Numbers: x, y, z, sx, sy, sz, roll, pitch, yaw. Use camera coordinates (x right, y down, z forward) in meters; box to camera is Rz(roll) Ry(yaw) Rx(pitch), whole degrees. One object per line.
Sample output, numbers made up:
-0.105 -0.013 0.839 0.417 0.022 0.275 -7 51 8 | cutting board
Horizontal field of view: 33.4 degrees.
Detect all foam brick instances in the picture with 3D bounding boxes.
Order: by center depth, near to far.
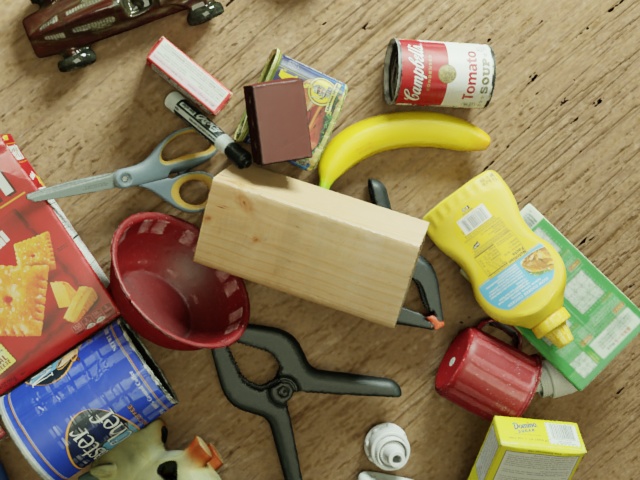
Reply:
-0.041 -0.114 1.024 0.051 0.053 0.078 -9 100 -10 | foam brick

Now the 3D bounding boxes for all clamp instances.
-0.041 0.166 1.119 0.210 0.036 0.164 35 90 -8 | clamp
0.059 0.035 1.121 0.120 0.039 0.171 -35 93 3 | clamp

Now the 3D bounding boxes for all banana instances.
0.077 -0.099 1.109 0.197 0.037 0.069 -19 94 -8 | banana

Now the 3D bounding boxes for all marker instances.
-0.109 -0.108 1.057 0.121 0.020 0.020 40 89 27 | marker

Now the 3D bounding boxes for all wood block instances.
-0.007 0.002 1.045 0.206 0.090 0.090 18 109 6 | wood block

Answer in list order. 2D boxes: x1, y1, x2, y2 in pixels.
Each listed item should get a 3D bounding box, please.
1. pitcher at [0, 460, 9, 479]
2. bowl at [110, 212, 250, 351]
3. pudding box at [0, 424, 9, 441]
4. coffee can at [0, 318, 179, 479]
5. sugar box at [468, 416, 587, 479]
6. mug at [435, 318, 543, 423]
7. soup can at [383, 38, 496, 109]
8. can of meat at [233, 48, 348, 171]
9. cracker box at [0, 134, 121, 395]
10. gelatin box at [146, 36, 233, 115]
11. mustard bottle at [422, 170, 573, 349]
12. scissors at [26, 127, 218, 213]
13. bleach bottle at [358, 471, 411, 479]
-0.321 0.338 1.048 0.149 0.145 0.243 -20 95 -19 | pitcher
-0.149 0.052 1.053 0.162 0.162 0.055 40 122 -10 | bowl
-0.354 0.166 1.036 0.039 0.114 0.090 -39 101 -27 | pudding box
-0.223 0.156 1.031 0.140 0.103 0.103 -34 99 -6 | coffee can
0.203 0.261 1.119 0.093 0.048 0.176 8 129 -9 | sugar box
0.179 0.134 1.128 0.081 0.093 0.117 28 60 -6 | mug
0.122 -0.170 1.094 0.102 0.068 0.068 2 95 -9 | soup can
-0.029 -0.130 1.082 0.084 0.057 0.102 24 93 -13 | can of meat
-0.317 0.027 1.048 0.164 0.072 0.213 -33 99 -4 | cracker box
-0.129 -0.160 1.055 0.089 0.073 0.030 38 89 -10 | gelatin box
0.196 0.029 1.099 0.096 0.058 0.192 -36 80 6 | mustard bottle
-0.181 -0.047 1.060 0.201 0.016 0.096 -30 109 -22 | scissors
0.057 0.381 1.143 0.102 0.068 0.251 14 96 -8 | bleach bottle
